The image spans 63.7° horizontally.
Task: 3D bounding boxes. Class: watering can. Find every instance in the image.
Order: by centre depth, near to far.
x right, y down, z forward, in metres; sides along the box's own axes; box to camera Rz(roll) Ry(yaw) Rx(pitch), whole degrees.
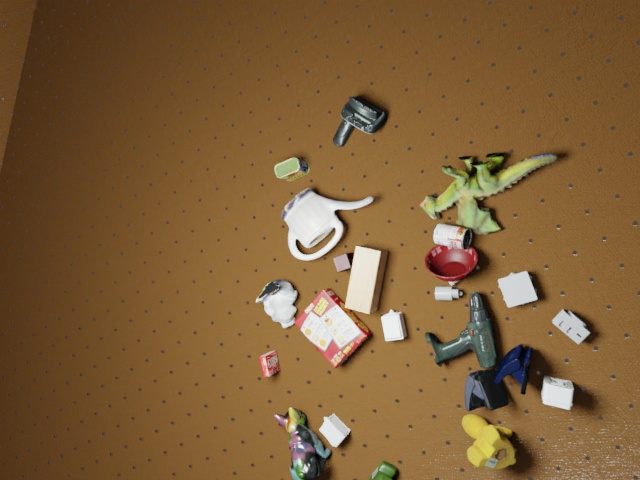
[{"bbox_3d":[0.005,-0.089,1.759,0.344,0.104,0.226,-44,74,16],"label":"watering can"}]

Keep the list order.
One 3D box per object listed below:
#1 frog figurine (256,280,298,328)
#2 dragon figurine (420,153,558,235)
[{"bbox_3d":[-0.133,0.224,1.825,0.137,0.125,0.157,-37,113,9],"label":"frog figurine"},{"bbox_3d":[0.506,-0.136,1.581,0.410,0.124,0.240,0,107,24],"label":"dragon figurine"}]
